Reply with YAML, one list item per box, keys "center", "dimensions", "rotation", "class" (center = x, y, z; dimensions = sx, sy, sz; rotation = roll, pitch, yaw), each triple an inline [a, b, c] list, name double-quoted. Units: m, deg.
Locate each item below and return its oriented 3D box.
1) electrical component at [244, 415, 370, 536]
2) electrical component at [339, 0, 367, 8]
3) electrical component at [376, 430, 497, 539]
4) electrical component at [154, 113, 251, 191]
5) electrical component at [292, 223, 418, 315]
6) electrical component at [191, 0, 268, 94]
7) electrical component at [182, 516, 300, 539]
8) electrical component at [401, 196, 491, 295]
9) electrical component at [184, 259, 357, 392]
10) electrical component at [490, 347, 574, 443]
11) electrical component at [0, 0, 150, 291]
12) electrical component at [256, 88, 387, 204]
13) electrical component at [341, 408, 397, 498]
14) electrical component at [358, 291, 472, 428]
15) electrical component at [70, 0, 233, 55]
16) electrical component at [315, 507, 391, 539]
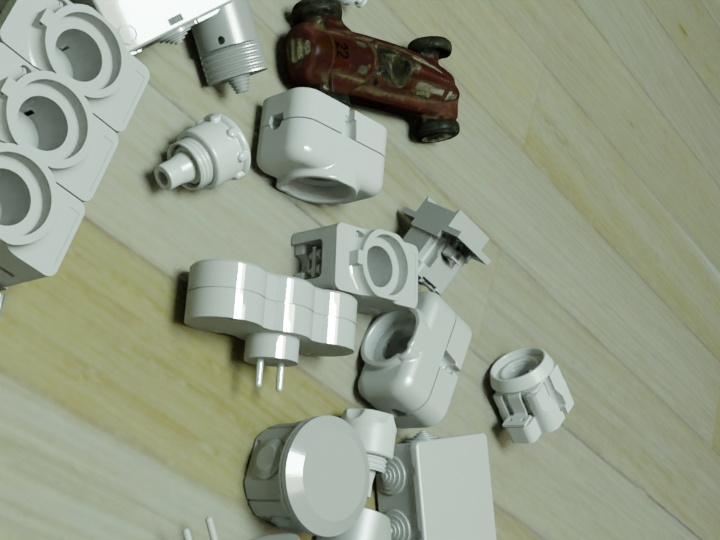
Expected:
- center: [-0.035, 0.141, 0.737]
  dimensions: [0.080, 0.051, 0.080]
  rotation: [13, 73, -46]
  class: "electrical component"
- center: [-0.024, -0.228, 0.833]
  dimensions: [0.078, 0.040, 0.040]
  rotation: [28, 62, -41]
  class: "electrical component"
- center: [0.057, 0.174, 0.832]
  dimensions: [0.100, 0.048, 0.099]
  rotation: [2, 80, -47]
  class: "electrical component"
- center: [-0.107, -0.072, 0.709]
  dimensions: [0.062, 0.048, 0.048]
  rotation: [-34, 107, -38]
  class: "electrical component"
- center: [0.000, 0.000, 0.801]
  dimensions: [0.089, 0.056, 0.050]
  rotation: [15, 71, -45]
  class: "electrical component"
- center: [-0.093, -0.162, 0.742]
  dimensions: [0.043, 0.043, 0.081]
  rotation: [-23, 99, -47]
  class: "electrical component"
- center: [-0.092, 0.191, 0.664]
  dimensions: [0.138, 0.052, 0.073]
  rotation: [-18, 96, -48]
  class: "electrical component"
- center: [0.061, -0.017, 0.858]
  dimensions: [0.042, 0.081, 0.063]
  rotation: [39, 84, -35]
  class: "electrical component"
- center: [-0.059, 0.045, 0.730]
  dimensions: [0.138, 0.052, 0.073]
  rotation: [19, 68, -44]
  class: "electrical component"
- center: [0.148, 0.105, 0.940]
  dimensions: [0.078, 0.058, 0.057]
  rotation: [-45, 117, -42]
  class: "electrical component"
- center: [-0.190, -0.077, 0.605]
  dimensions: [0.089, 0.062, 0.150]
  rotation: [40, 55, -35]
  class: "electrical component"
- center: [-0.027, -0.086, 0.790]
  dimensions: [0.095, 0.054, 0.059]
  rotation: [22, 67, -43]
  class: "electrical component"
- center: [0.003, 0.134, 0.786]
  dimensions: [0.043, 0.043, 0.062]
  rotation: [25, 65, -42]
  class: "electrical component"
- center: [0.040, 0.067, 0.832]
  dimensions: [0.059, 0.054, 0.095]
  rotation: [45, 53, -32]
  class: "electrical component"
- center: [-0.138, -0.186, 0.670]
  dimensions: [0.100, 0.048, 0.099]
  rotation: [-32, 107, -19]
  class: "electrical component"
- center: [0.004, 0.217, 0.769]
  dimensions: [0.079, 0.043, 0.077]
  rotation: [35, 58, -38]
  class: "electrical component"
